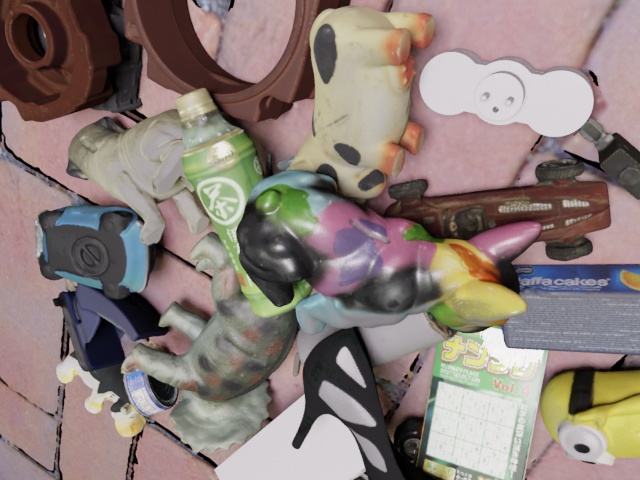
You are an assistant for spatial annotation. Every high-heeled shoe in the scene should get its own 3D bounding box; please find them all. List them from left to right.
[{"bbox_3d":[0.085,0.195,0.537,0.249,0.086,0.145,29,98,-1],"label":"high-heeled shoe"}]

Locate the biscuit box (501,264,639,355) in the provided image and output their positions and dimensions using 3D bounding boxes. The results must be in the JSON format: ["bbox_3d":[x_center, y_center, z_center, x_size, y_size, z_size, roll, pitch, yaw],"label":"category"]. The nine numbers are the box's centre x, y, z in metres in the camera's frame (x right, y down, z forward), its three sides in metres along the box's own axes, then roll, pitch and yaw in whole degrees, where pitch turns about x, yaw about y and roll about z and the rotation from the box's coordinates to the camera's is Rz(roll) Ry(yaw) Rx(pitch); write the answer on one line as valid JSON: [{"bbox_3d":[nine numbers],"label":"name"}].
[{"bbox_3d":[0.264,0.059,0.472,0.203,0.059,0.062,-2,112,26],"label":"biscuit box"}]

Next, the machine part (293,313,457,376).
[{"bbox_3d":[0.058,0.096,0.581,0.243,0.079,0.079,-30,96,34],"label":"machine part"}]

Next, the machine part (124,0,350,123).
[{"bbox_3d":[-0.080,-0.227,0.501,0.201,0.087,0.201,25,122,14],"label":"machine part"}]

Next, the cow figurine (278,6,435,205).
[{"bbox_3d":[0.025,-0.106,0.478,0.127,0.085,0.194,24,138,26],"label":"cow figurine"}]

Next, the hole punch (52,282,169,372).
[{"bbox_3d":[-0.276,0.103,0.724,0.092,0.142,0.116,-26,83,6],"label":"hole punch"}]

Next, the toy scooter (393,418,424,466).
[{"bbox_3d":[0.168,0.287,0.615,0.135,0.075,0.183,-11,102,28],"label":"toy scooter"}]

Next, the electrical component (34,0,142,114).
[{"bbox_3d":[-0.262,-0.222,0.610,0.115,0.058,0.134,20,119,15],"label":"electrical component"}]

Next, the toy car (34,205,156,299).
[{"bbox_3d":[-0.274,0.006,0.686,0.162,0.103,0.109,7,104,12],"label":"toy car"}]

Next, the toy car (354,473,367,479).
[{"bbox_3d":[-0.033,0.320,0.724,0.202,0.073,0.056,2,78,26],"label":"toy car"}]

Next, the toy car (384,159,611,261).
[{"bbox_3d":[0.153,-0.019,0.496,0.202,0.053,0.089,-4,103,29],"label":"toy car"}]

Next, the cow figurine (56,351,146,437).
[{"bbox_3d":[-0.320,0.221,0.832,0.167,0.068,0.098,46,118,0],"label":"cow figurine"}]

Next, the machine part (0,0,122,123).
[{"bbox_3d":[-0.291,-0.212,0.562,0.180,0.056,0.179,10,117,21],"label":"machine part"}]

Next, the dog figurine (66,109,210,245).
[{"bbox_3d":[-0.202,-0.109,0.605,0.191,0.121,0.172,39,106,19],"label":"dog figurine"}]

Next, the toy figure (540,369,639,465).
[{"bbox_3d":[0.297,0.154,0.487,0.180,0.089,0.082,-19,104,23],"label":"toy figure"}]

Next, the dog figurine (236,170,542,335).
[{"bbox_3d":[0.060,0.012,0.445,0.219,0.108,0.191,-6,137,39],"label":"dog figurine"}]

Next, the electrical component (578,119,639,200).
[{"bbox_3d":[0.244,-0.059,0.427,0.094,0.063,0.021,44,124,4],"label":"electrical component"}]

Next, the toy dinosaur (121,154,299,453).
[{"bbox_3d":[-0.098,0.111,0.647,0.192,0.131,0.404,34,119,-5],"label":"toy dinosaur"}]
